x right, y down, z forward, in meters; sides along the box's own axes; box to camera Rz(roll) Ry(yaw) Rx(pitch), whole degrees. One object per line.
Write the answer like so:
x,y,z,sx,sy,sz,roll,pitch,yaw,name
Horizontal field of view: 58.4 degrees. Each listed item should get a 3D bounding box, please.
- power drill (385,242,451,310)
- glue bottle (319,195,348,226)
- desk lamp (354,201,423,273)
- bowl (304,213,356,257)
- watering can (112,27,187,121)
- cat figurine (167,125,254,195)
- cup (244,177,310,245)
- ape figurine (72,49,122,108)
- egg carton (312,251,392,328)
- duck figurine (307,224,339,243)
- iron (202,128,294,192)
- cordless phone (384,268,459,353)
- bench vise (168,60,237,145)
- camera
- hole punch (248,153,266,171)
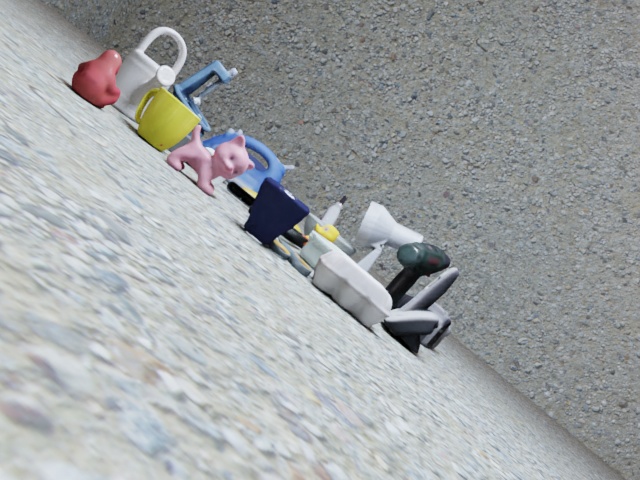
0.207,0.092,1.327,0.075,0.208,0.230,41,3,28,power drill
0.022,-0.060,1.651,0.037,0.173,0.078,38,3,-17,glue bottle
0.155,0.034,1.504,0.203,0.213,0.118,40,3,5,desk lamp
0.013,0.005,1.539,0.167,0.074,0.167,39,3,-2,bowl
-0.341,-0.337,1.156,0.172,0.194,0.101,41,3,27,watering can
-0.181,-0.145,0.998,0.128,0.117,0.067,39,3,-14,cat figurine
-0.080,-0.044,0.949,0.092,0.095,0.117,39,3,-11,cup
-0.359,-0.270,0.941,0.078,0.092,0.076,39,3,1,ape figurine
0.055,0.082,0.983,0.150,0.069,0.107,39,3,-5,egg carton
0.013,0.005,1.426,0.105,0.086,0.077,39,3,-11,duck figurine
-0.199,-0.211,1.503,0.258,0.141,0.118,39,3,-6,iron
0.213,0.124,1.149,0.094,0.185,0.147,39,3,0,cordless phone
-0.297,-0.324,1.246,0.208,0.219,0.121,39,3,-12,bench vise
0.262,0.198,1.466,0.136,0.101,0.144,41,3,27,camera
-0.201,-0.188,1.626,0.109,0.091,0.101,38,3,-22,hole punch
